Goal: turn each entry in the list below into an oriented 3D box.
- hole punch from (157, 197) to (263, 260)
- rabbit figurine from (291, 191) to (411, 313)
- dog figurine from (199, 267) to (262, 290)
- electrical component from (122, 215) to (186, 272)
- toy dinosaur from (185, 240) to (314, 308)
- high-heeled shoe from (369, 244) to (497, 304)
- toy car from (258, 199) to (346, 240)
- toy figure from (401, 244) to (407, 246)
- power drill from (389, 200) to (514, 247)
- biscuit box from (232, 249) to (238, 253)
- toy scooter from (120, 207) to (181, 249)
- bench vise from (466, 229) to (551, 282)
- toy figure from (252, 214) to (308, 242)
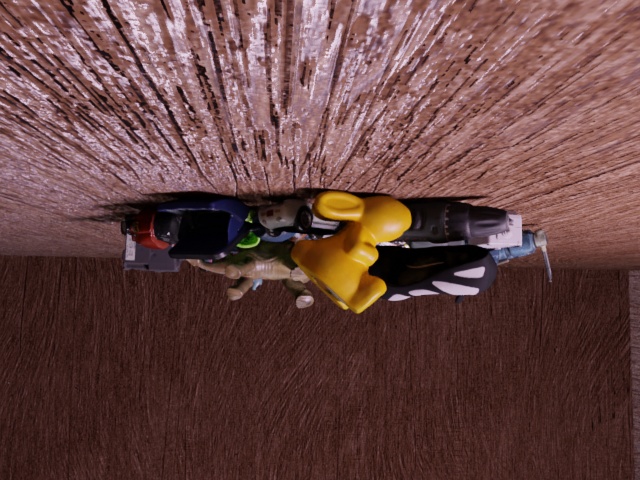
[{"bbox_3d":[-0.178,-0.033,0.843,0.142,0.092,0.116,-3,-157,23],"label":"hole punch"},{"bbox_3d":[0.050,-0.002,0.779,0.162,0.173,0.122,46,174,2],"label":"rabbit figurine"},{"bbox_3d":[-0.245,0.035,1.521,0.219,0.191,0.108,35,-174,13],"label":"dog figurine"},{"bbox_3d":[-0.328,0.009,1.093,0.134,0.114,0.058,4,177,-8],"label":"electrical component"},{"bbox_3d":[-0.064,0.050,1.201,0.471,0.105,0.199,7,-149,-13],"label":"toy dinosaur"},{"bbox_3d":[0.137,0.030,0.817,0.249,0.086,0.145,18,147,13],"label":"high-heeled shoe"},{"bbox_3d":[-0.018,-0.032,0.892,0.074,0.056,0.201,-10,171,35],"label":"toy car"},{"bbox_3d":[0.127,0.010,1.197,0.180,0.082,0.089,5,176,-17],"label":"toy figure"},{"bbox_3d":[0.194,-0.016,0.880,0.232,0.086,0.207,1,179,20],"label":"power drill"},{"bbox_3d":[-0.178,0.004,1.313,0.063,0.059,0.202,-3,173,41],"label":"biscuit box"},{"bbox_3d":[-0.306,-0.022,0.987,0.135,0.075,0.184,2,180,8],"label":"toy scooter"},{"bbox_3d":[0.336,0.025,1.082,0.224,0.128,0.240,0,-177,31],"label":"bench vise"},{"bbox_3d":[-0.052,-0.025,0.967,0.064,0.057,0.154,5,-177,41],"label":"toy figure"}]
